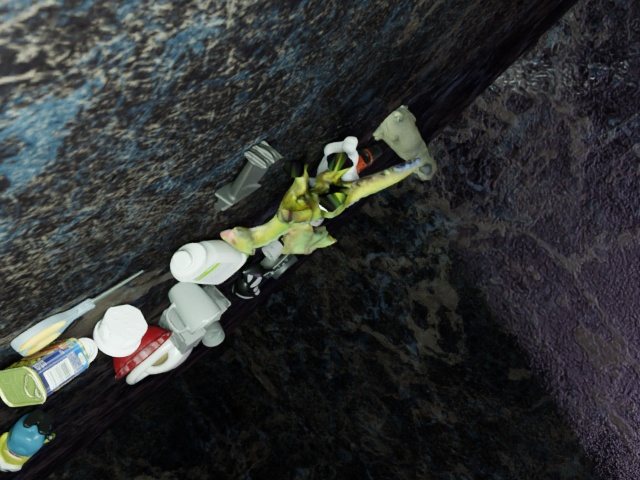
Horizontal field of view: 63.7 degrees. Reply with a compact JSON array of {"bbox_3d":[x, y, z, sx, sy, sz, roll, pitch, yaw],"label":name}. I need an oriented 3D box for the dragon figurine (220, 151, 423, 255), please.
[{"bbox_3d":[0.003,-0.053,1.052,0.412,0.124,0.237,-12,-27,-16],"label":"dragon figurine"}]

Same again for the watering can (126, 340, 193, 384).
[{"bbox_3d":[-0.408,0.292,1.504,0.350,0.104,0.222,-41,-4,-12],"label":"watering can"}]

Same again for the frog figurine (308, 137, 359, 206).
[{"bbox_3d":[0.048,-0.154,1.115,0.122,0.157,0.140,22,28,-21],"label":"frog figurine"}]
